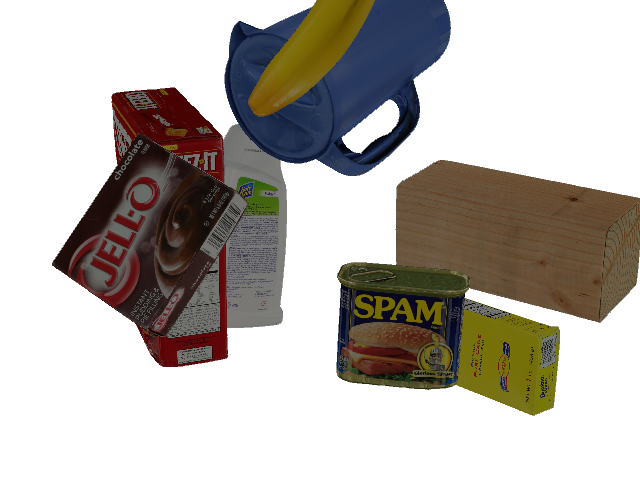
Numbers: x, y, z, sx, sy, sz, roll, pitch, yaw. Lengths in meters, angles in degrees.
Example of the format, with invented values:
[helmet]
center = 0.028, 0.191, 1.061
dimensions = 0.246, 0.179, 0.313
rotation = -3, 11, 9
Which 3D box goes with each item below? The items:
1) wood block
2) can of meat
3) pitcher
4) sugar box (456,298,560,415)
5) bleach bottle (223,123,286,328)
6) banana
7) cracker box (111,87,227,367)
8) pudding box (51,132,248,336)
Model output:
[wood block]
center = 0.180, -0.005, 0.988
dimensions = 0.206, 0.090, 0.090
rotation = 14, 28, 33
[can of meat]
center = 0.063, 0.067, 0.838
dimensions = 0.102, 0.084, 0.057
rotation = 5, 15, 8
[pitcher]
center = 0.034, -0.177, 1.078
dimensions = 0.145, 0.149, 0.242
rotation = 16, 38, 35
[sugar box]
center = 0.178, 0.120, 1.181
dimensions = 0.177, 0.093, 0.048
rotation = 15, 19, 43
[bleach bottle]
center = -0.076, -0.029, 1.193
dimensions = 0.102, 0.251, 0.068
rotation = -1, 19, -32
[banana]
center = 0.007, -0.167, 0.756
dimensions = 0.070, 0.197, 0.037
rotation = -10, -41, 39
[cracker box]
center = -0.141, -0.015, 0.977
dimensions = 0.072, 0.214, 0.164
rotation = -8, 25, -20
[pudding box]
center = -0.116, -0.004, 0.735
dimensions = 0.090, 0.113, 0.039
rotation = 31, -7, 20
